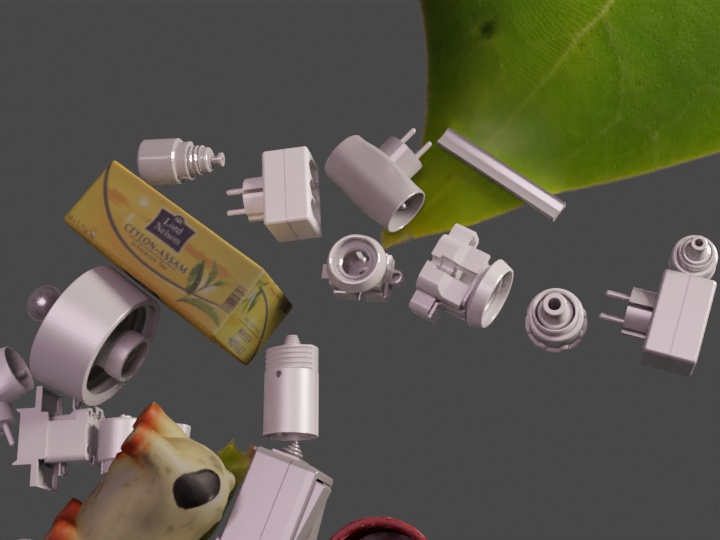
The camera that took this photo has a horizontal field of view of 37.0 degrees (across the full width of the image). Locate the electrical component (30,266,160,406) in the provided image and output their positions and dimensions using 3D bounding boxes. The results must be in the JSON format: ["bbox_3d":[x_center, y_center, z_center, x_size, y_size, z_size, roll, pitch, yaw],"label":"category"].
[{"bbox_3d":[-0.205,0.058,0.863,0.060,0.108,0.108,30,80,13],"label":"electrical component"}]

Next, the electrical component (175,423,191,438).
[{"bbox_3d":[-0.147,0.153,0.851,0.043,0.043,0.062,2,72,12],"label":"electrical component"}]

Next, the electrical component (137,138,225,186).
[{"bbox_3d":[-0.157,-0.095,0.936,0.078,0.040,0.040,-1,72,10],"label":"electrical component"}]

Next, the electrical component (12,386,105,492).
[{"bbox_3d":[-0.243,0.137,0.876,0.064,0.042,0.081,-4,72,9],"label":"electrical component"}]

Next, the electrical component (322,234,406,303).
[{"bbox_3d":[0.000,0.000,0.865,0.066,0.055,0.048,3,73,12],"label":"electrical component"}]

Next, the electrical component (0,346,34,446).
[{"bbox_3d":[-0.311,0.116,0.895,0.077,0.044,0.079,-29,70,1],"label":"electrical component"}]

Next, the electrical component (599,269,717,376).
[{"bbox_3d":[0.221,0.035,0.814,0.077,0.047,0.065,15,76,16],"label":"electrical component"}]

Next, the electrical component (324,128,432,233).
[{"bbox_3d":[0.025,-0.084,0.894,0.079,0.044,0.077,-45,70,-5],"label":"electrical component"}]

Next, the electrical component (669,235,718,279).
[{"bbox_3d":[0.254,-0.011,0.815,0.035,0.061,0.035,-3,71,10],"label":"electrical component"}]

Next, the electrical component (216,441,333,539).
[{"bbox_3d":[-0.058,0.178,0.814,0.061,0.061,0.096,18,76,15],"label":"electrical component"}]

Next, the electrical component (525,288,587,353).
[{"bbox_3d":[0.149,0.034,0.821,0.048,0.062,0.048,-3,72,11],"label":"electrical component"}]

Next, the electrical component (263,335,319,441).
[{"bbox_3d":[-0.054,0.092,0.852,0.043,0.043,0.081,-4,72,10],"label":"electrical component"}]

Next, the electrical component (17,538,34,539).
[{"bbox_3d":[-0.251,0.234,0.838,0.045,0.055,0.045,-3,71,10],"label":"electrical component"}]

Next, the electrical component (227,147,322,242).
[{"bbox_3d":[-0.075,-0.061,0.905,0.077,0.047,0.065,-7,71,9],"label":"electrical component"}]

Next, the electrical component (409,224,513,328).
[{"bbox_3d":[0.083,0.011,0.845,0.057,0.058,0.078,27,79,21],"label":"electrical component"}]

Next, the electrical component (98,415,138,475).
[{"bbox_3d":[-0.189,0.152,0.861,0.040,0.040,0.078,-5,72,10],"label":"electrical component"}]
